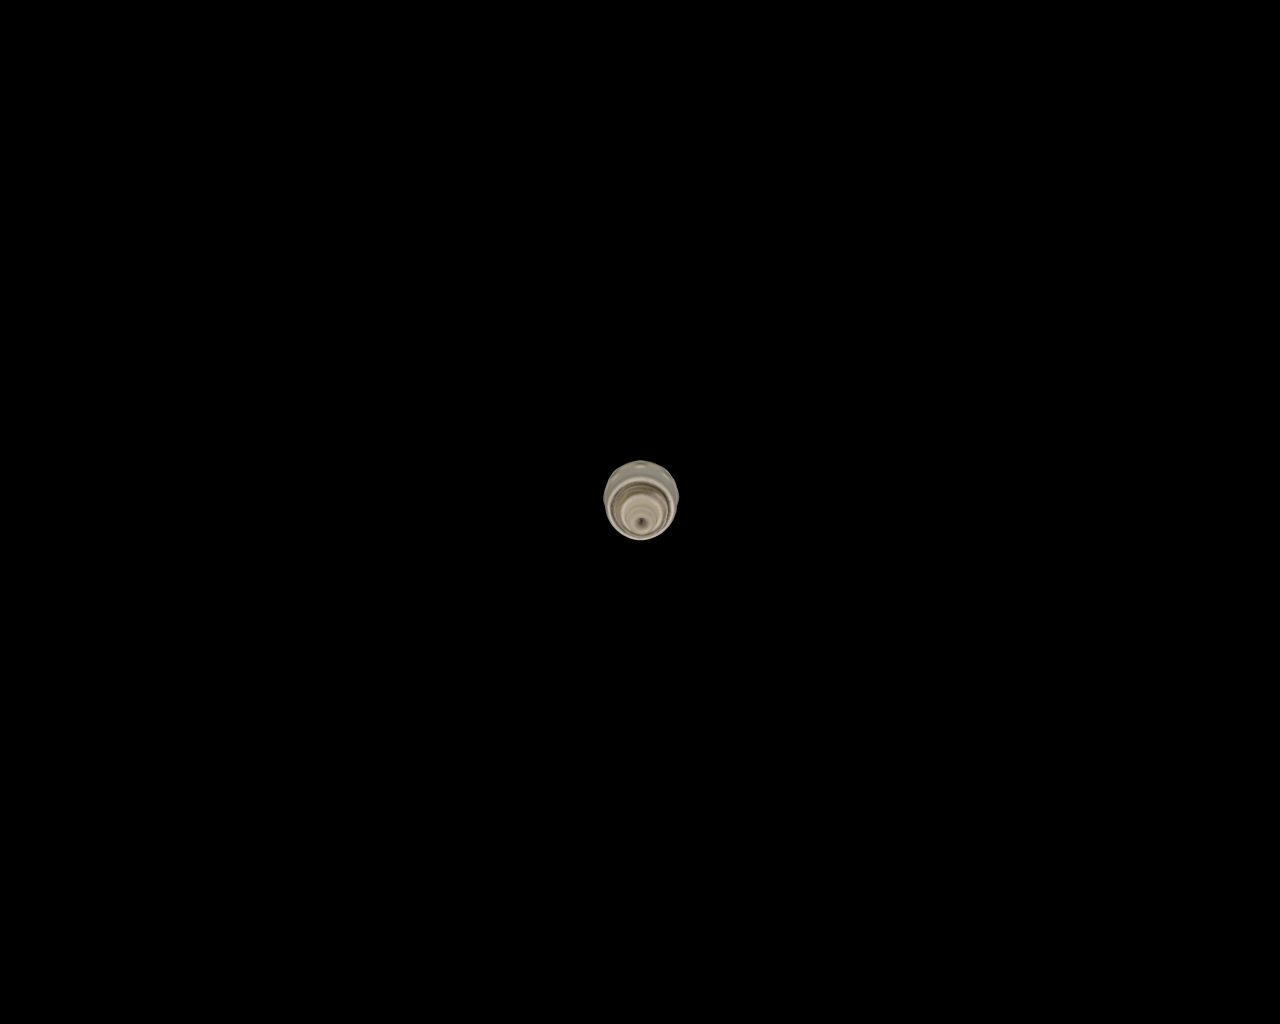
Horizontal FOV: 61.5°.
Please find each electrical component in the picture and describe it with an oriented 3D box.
[{"bbox_3d":[0.001,-0.003,0.650,0.048,0.048,0.062,0,18,0],"label":"electrical component"}]
